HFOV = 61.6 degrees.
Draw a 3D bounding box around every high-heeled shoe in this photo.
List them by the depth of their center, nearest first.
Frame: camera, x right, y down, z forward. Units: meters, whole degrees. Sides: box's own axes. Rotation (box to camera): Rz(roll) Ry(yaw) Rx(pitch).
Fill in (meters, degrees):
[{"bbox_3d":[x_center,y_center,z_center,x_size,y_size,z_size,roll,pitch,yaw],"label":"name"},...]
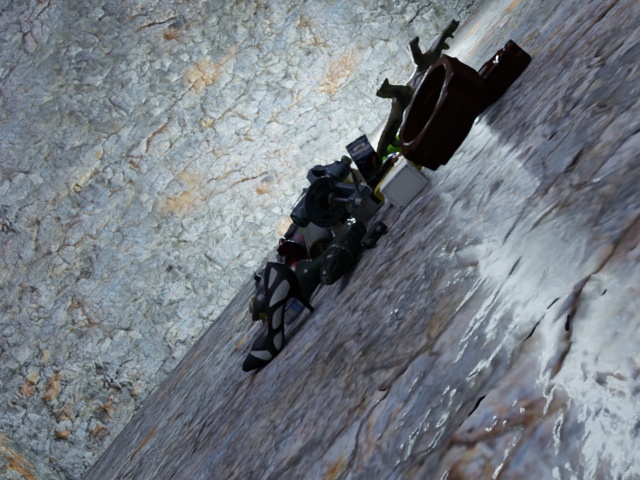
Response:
[{"bbox_3d":[-0.125,0.165,1.146,0.248,0.145,0.086,-46,6,11],"label":"high-heeled shoe"}]

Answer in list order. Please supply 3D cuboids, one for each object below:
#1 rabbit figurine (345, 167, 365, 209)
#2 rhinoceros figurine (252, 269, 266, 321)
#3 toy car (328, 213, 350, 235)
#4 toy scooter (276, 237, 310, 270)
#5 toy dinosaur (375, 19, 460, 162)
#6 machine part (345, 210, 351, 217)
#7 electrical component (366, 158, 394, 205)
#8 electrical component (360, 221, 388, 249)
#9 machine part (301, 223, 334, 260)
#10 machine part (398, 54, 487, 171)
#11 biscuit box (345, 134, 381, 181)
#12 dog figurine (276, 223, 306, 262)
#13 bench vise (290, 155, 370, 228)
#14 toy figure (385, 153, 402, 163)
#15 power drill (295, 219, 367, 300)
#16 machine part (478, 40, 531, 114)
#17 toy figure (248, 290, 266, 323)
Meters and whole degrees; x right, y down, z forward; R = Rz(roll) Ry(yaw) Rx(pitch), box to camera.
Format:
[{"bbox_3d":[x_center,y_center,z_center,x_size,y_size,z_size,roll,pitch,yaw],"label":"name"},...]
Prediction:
[{"bbox_3d":[0.050,-0.128,1.536,0.173,0.122,0.162,-47,29,27],"label":"rabbit figurine"},{"bbox_3d":[-0.155,0.145,1.479,0.073,0.112,0.190,-6,23,-3],"label":"rhinoceros figurine"},{"bbox_3d":[0.056,-0.040,1.400,0.056,0.073,0.202,-46,7,11],"label":"toy car"},{"bbox_3d":[-0.064,0.060,1.375,0.075,0.135,0.184,-44,10,29],"label":"toy scooter"},{"bbox_3d":[0.257,-0.394,1.515,0.471,0.198,0.105,-56,3,23],"label":"toy dinosaur"},{"bbox_3d":[0.089,-0.085,1.600,0.139,0.039,0.084,-52,-1,-6],"label":"machine part"},{"bbox_3d":[0.153,-0.129,1.282,0.119,0.075,0.048,-56,9,-22],"label":"electrical component"},{"bbox_3d":[0.109,-0.009,1.116,0.063,0.021,0.094,-51,7,-5],"label":"electrical component"},{"bbox_3d":[-0.003,-0.004,1.404,0.079,0.079,0.243,-48,22,12],"label":"machine part"},{"bbox_3d":[0.246,-0.259,1.100,0.201,0.087,0.201,-84,19,-56],"label":"machine part"},{"bbox_3d":[0.129,-0.197,1.413,0.063,0.059,0.202,-32,-24,8],"label":"biscuit box"},{"bbox_3d":[-0.065,0.053,1.508,0.219,0.108,0.191,-93,26,-74],"label":"dog figurine"},{"bbox_3d":[0.042,-0.113,1.273,0.223,0.128,0.241,-41,28,-23],"label":"bench vise"},{"bbox_3d":[0.206,-0.196,1.367,0.064,0.058,0.154,-62,10,6],"label":"toy figure"},{"bbox_3d":[0.007,0.056,1.178,0.207,0.086,0.232,-48,4,44],"label":"power drill"},{"bbox_3d":[0.367,-0.345,1.160,0.179,0.056,0.179,-50,6,6],"label":"machine part"},{"bbox_3d":[-0.163,0.172,1.624,0.089,0.082,0.180,-49,4,21],"label":"toy figure"}]
